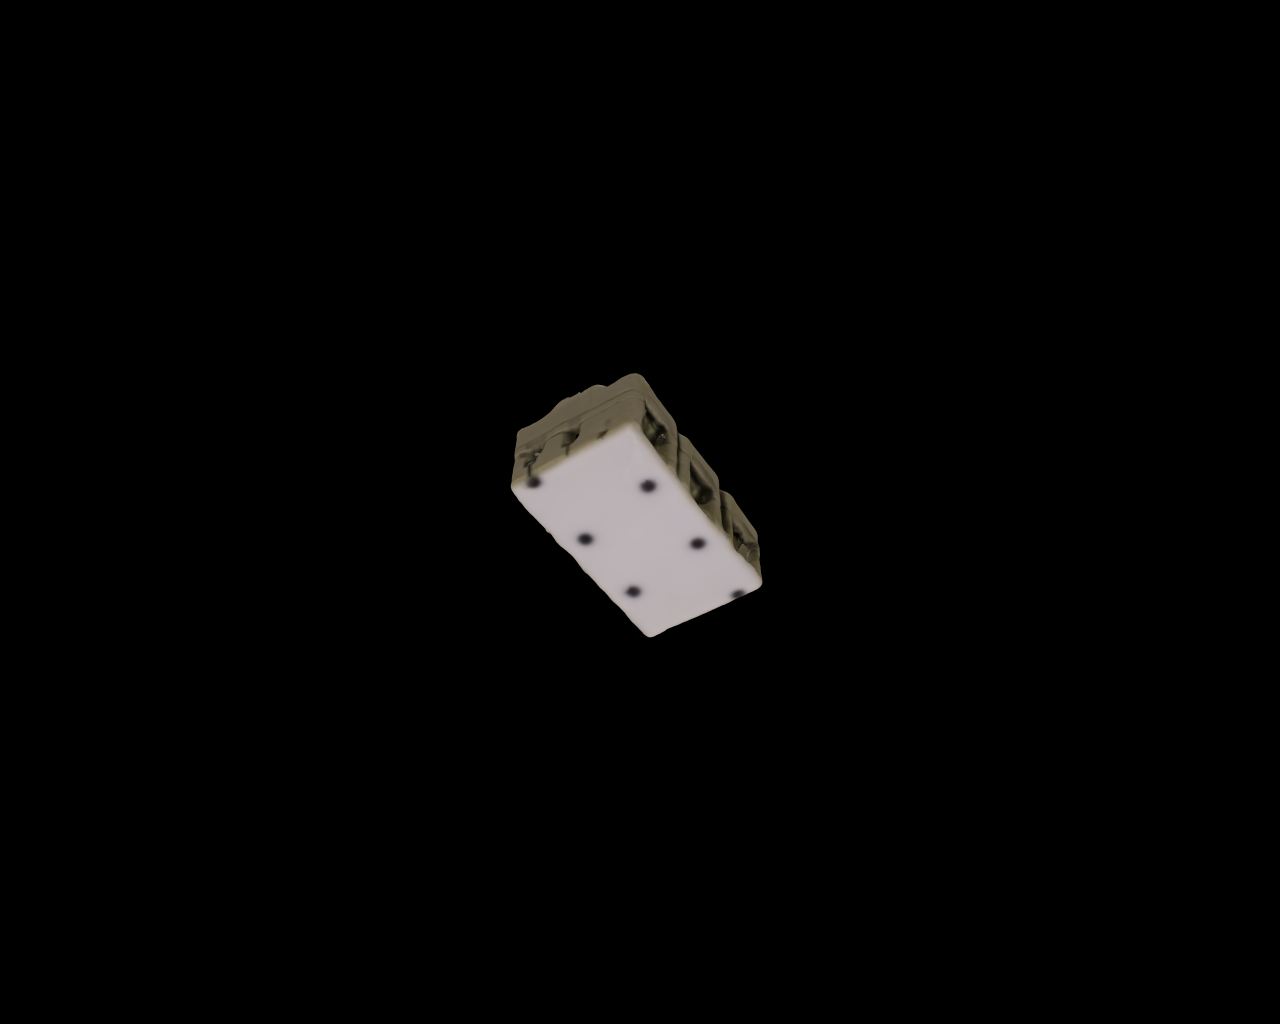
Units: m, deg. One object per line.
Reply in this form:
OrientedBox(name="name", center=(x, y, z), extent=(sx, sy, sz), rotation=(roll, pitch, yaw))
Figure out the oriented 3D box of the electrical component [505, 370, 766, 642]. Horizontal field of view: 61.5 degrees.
OrientedBox(name="electrical component", center=(0.001, -0.003, 0.650), extent=(0.089, 0.062, 0.150), rotation=(-25, -54, 20))
